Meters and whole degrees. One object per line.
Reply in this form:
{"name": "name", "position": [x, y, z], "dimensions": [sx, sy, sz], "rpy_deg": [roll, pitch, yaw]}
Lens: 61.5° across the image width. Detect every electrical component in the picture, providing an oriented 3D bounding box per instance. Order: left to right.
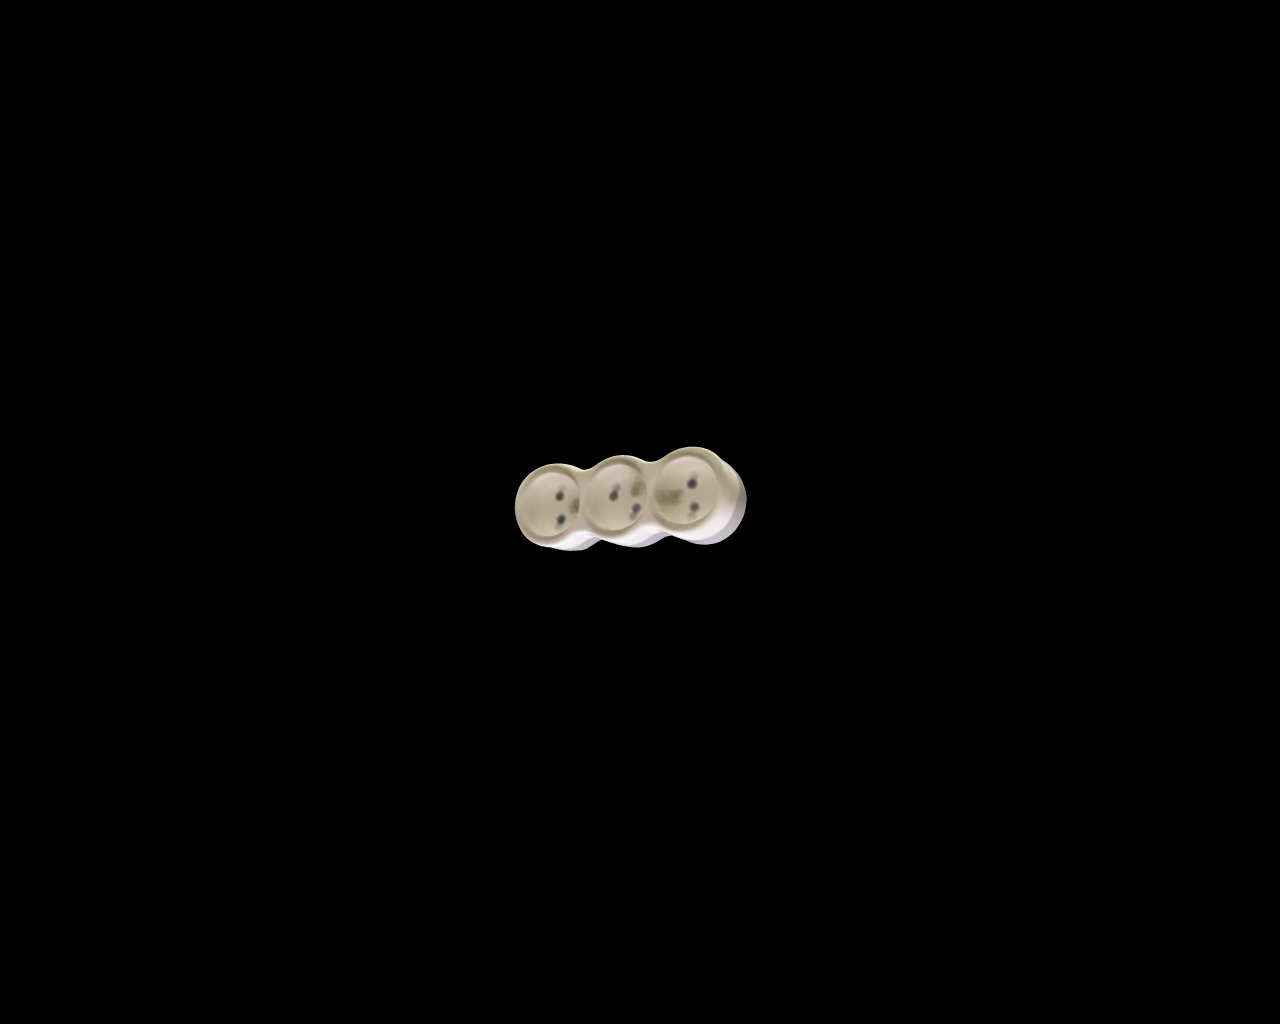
{"name": "electrical component", "position": [0.001, -0.003, 0.650], "dimensions": [0.138, 0.052, 0.073], "rpy_deg": [-5, -11, 24]}
